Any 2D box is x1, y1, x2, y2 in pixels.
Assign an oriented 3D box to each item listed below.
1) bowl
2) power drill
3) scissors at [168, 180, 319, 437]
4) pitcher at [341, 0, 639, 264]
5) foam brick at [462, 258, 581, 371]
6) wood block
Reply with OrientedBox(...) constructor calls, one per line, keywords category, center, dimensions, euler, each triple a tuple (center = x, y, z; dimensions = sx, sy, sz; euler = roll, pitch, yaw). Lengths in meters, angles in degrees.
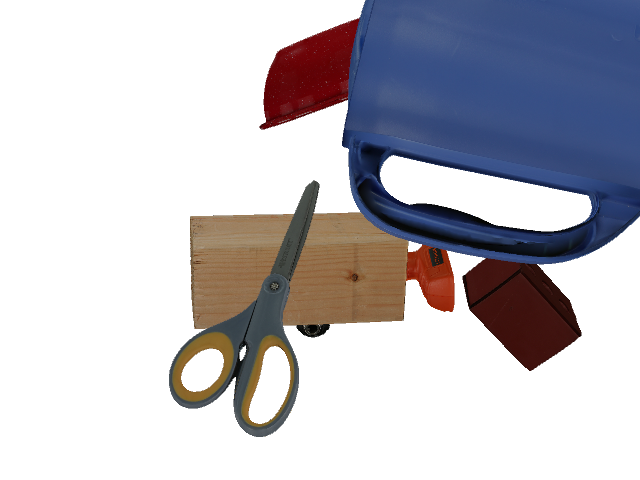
OrientedBox(category="bowl", center=(0.017, -0.143, 0.863), dimensions=(0.162, 0.055, 0.162), euler=(-21, 8, 3))
OrientedBox(category="power drill", center=(0.058, 0.051, 1.239), dimensions=(0.187, 0.057, 0.184), euler=(-2, 28, 1))
OrientedBox(category="scissors", center=(-0.051, 0.041, 0.739), dimensions=(0.096, 0.201, 0.016), euler=(-2, -34, 6))
OrientedBox(category="pitcher", center=(0.135, -0.074, 0.553), dimensions=(0.243, 0.149, 0.145), euler=(15, 36, 2))
OrientedBox(category="foam brick", center=(0.154, 0.050, 0.820), dimensions=(0.051, 0.078, 0.053), euler=(-39, 20, 18))
OrientedBox(category="wood block", center=(-0.025, 0.028, 1.060), dimensions=(0.206, 0.091, 0.090), euler=(-1, 19, -8))
